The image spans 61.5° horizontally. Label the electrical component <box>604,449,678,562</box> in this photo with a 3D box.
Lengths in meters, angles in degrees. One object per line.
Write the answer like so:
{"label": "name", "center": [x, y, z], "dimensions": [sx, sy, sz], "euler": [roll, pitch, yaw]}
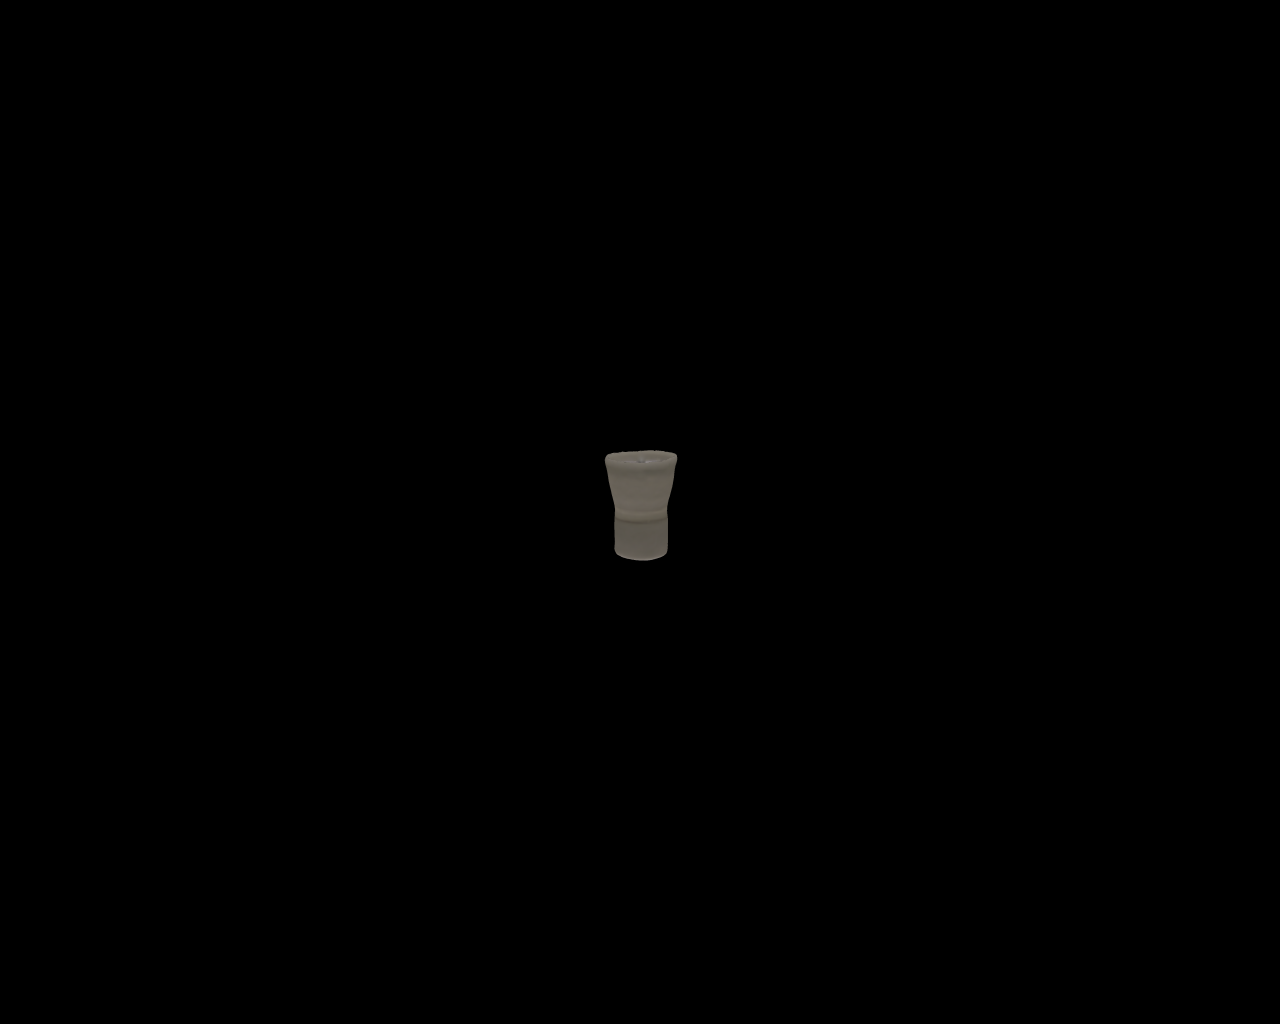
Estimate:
{"label": "electrical component", "center": [0.001, -0.003, 0.650], "dimensions": [0.044, 0.065, 0.044], "euler": [0, 14, 0]}
